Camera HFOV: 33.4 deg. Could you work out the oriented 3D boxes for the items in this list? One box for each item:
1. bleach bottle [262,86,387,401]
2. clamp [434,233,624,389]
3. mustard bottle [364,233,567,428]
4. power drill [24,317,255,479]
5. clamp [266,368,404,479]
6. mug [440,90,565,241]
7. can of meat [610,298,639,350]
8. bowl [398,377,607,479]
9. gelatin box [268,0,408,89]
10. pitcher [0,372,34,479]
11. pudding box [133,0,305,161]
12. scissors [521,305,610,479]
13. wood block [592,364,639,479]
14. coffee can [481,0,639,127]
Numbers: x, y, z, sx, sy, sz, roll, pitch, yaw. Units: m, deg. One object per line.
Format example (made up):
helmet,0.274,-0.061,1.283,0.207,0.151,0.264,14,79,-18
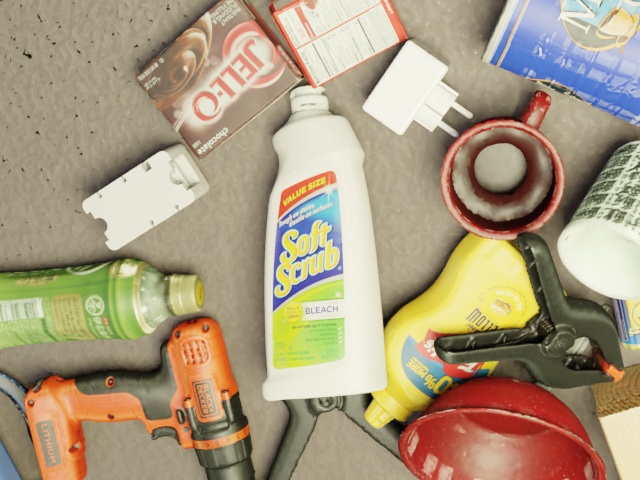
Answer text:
bleach bottle,-0.006,0.001,0.872,0.103,0.068,0.251,-9,83,25
clamp,0.183,0.064,0.838,0.171,0.039,0.120,18,117,-30
mustard bottle,0.106,0.084,0.884,0.096,0.058,0.192,38,102,-21
power drill,-0.157,0.173,0.955,0.187,0.057,0.184,-12,95,3
clamp,-0.002,0.143,0.936,0.164,0.036,0.210,-19,98,5
mug,0.148,-0.064,0.840,0.093,0.081,0.117,24,106,4
can of meat,0.281,0.035,0.854,0.102,0.057,0.084,-12,103,13
bowl,0.146,0.156,0.847,0.162,0.055,0.162,11,143,8
gelatin box,0.014,-0.174,0.847,0.089,0.030,0.073,-27,121,6
pitcher,-0.352,0.177,0.972,0.145,0.149,0.243,-20,96,29
pudding box,-0.083,-0.135,0.885,0.114,0.039,0.090,-38,93,17
scissors,0.165,0.132,0.915,0.096,0.016,0.202,23,91,26
wood block,0.301,0.208,0.874,0.091,0.090,0.206,-20,100,14
coffee can,0.205,-0.155,0.798,0.140,0.102,0.103,24,106,4
